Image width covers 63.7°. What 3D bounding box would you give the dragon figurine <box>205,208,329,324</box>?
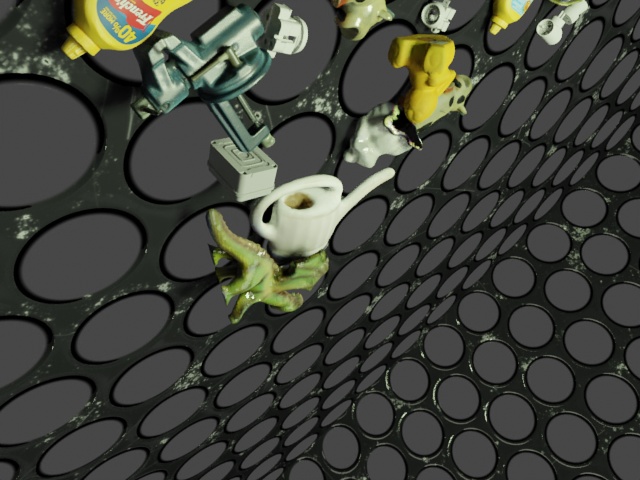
[{"bbox_3d":[-0.101,0.055,1.086,0.243,0.125,0.400,-12,-35,-13],"label":"dragon figurine"}]

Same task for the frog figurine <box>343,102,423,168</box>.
[{"bbox_3d":[0.128,-0.225,1.136,0.137,0.124,0.158,9,-21,-41],"label":"frog figurine"}]

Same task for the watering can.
[{"bbox_3d":[0.003,-0.058,1.148,0.349,0.219,0.106,-13,50,-27],"label":"watering can"}]
